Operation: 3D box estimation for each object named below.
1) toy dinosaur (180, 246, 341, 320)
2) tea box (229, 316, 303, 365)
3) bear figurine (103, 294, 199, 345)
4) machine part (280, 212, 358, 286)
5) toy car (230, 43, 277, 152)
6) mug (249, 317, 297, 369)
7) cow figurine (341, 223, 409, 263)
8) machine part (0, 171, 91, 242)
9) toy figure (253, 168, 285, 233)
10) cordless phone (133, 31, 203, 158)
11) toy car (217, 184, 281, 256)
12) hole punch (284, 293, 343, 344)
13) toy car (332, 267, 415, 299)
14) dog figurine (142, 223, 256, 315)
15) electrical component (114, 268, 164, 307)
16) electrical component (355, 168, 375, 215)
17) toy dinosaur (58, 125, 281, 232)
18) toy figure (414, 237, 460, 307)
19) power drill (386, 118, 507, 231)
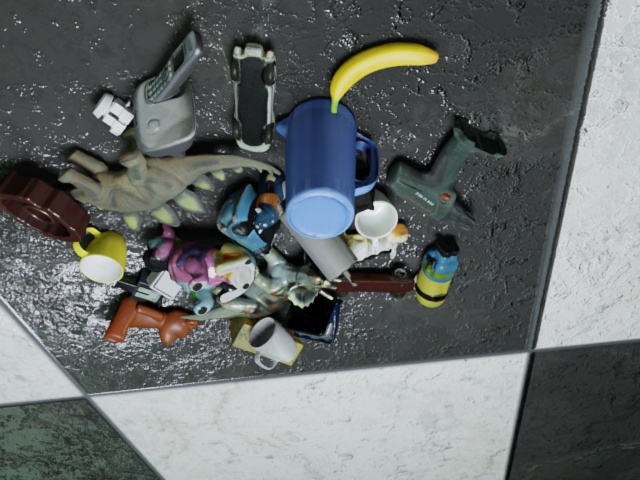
[{"bbox_3d":[-0.131,0.120,1.243,0.405,0.131,0.192,-31,127,33],"label":"toy dinosaur"},{"bbox_3d":[-0.137,0.242,1.357,0.169,0.098,0.068,23,104,-24],"label":"tea box"},{"bbox_3d":[-0.410,0.215,1.321,0.196,0.132,0.120,29,156,-21],"label":"bear figurine"},{"bbox_3d":[-0.002,-0.003,1.090,0.079,0.079,0.243,-38,91,31],"label":"machine part"},{"bbox_3d":[-0.114,-0.241,0.925,0.074,0.056,0.201,7,133,1],"label":"toy car"},{"bbox_3d":[-0.106,0.252,1.262,0.081,0.109,0.107,-15,136,37],"label":"mug"},{"bbox_3d":[0.110,0.012,1.167,0.167,0.068,0.098,-5,140,8],"label":"cow figurine"},{"bbox_3d":[-0.539,-0.061,1.048,0.179,0.056,0.179,17,153,9],"label":"machine part"},{"bbox_3d":[-0.094,-0.077,1.015,0.058,0.154,0.064,-20,131,21],"label":"toy figure"},{"bbox_3d":[-0.225,-0.228,0.859,0.088,0.146,0.184,9,150,-38],"label":"cordless phone"},{"bbox_3d":[-0.154,-0.039,1.100,0.103,0.109,0.161,5,151,26],"label":"toy car"},{"bbox_3d":[-0.013,0.184,1.290,0.142,0.116,0.092,7,151,25],"label":"hole punch"},{"bbox_3d":[0.119,0.096,1.260,0.202,0.053,0.089,0,140,5],"label":"toy car"},{"bbox_3d":[-0.257,0.034,1.118,0.191,0.219,0.108,-28,142,-21],"label":"dog figurine"},{"bbox_3d":[-0.417,0.108,1.264,0.119,0.048,0.074,20,130,-19],"label":"electrical component"},{"bbox_3d":[0.046,-0.089,1.022,0.115,0.134,0.058,-11,113,12],"label":"electrical component"},{"bbox_3d":[-0.314,-0.116,1.015,0.472,0.105,0.198,-9,142,20],"label":"toy dinosaur"},{"bbox_3d":[0.263,0.077,1.219,0.082,0.089,0.180,10,136,-4],"label":"toy figure"},{"bbox_3d":[0.262,-0.124,1.039,0.232,0.086,0.207,22,138,-18],"label":"power drill"}]
